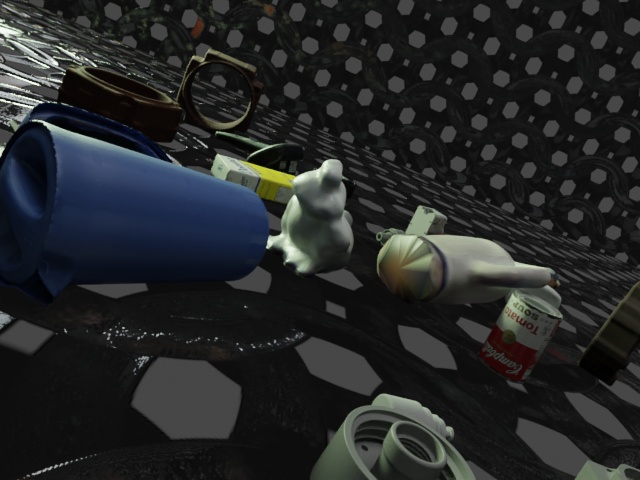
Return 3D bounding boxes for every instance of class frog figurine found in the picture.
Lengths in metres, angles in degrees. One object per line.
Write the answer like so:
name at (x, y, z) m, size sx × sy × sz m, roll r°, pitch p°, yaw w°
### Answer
frog figurine at (0.002, -0.036, 0.717) m, size 0.122 × 0.158 × 0.139 m, roll 19°, pitch 15°, yaw -24°

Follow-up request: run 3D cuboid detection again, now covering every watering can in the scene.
watering can at (0.190, 0.043, 0.829) m, size 0.224 × 0.104 × 0.347 m, roll 3°, pitch 1°, yaw -25°
